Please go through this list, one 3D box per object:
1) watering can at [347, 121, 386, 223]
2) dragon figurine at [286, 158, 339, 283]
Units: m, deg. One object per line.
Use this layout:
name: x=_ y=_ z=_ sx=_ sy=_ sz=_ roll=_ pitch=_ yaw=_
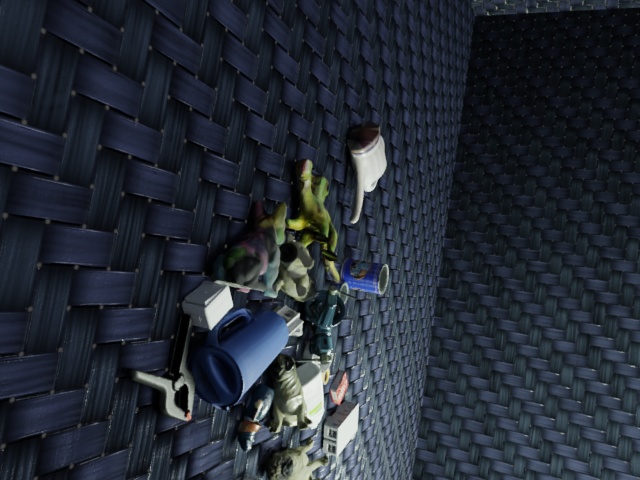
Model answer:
watering can: x=0.148 y=-0.241 z=1.691 sx=0.219 sy=0.104 sz=0.355 roll=68 pitch=36 yaw=-44
dragon figurine: x=0.004 y=-0.073 z=1.441 sx=0.402 sy=0.122 sz=0.248 roll=62 pitch=34 yaw=-53
